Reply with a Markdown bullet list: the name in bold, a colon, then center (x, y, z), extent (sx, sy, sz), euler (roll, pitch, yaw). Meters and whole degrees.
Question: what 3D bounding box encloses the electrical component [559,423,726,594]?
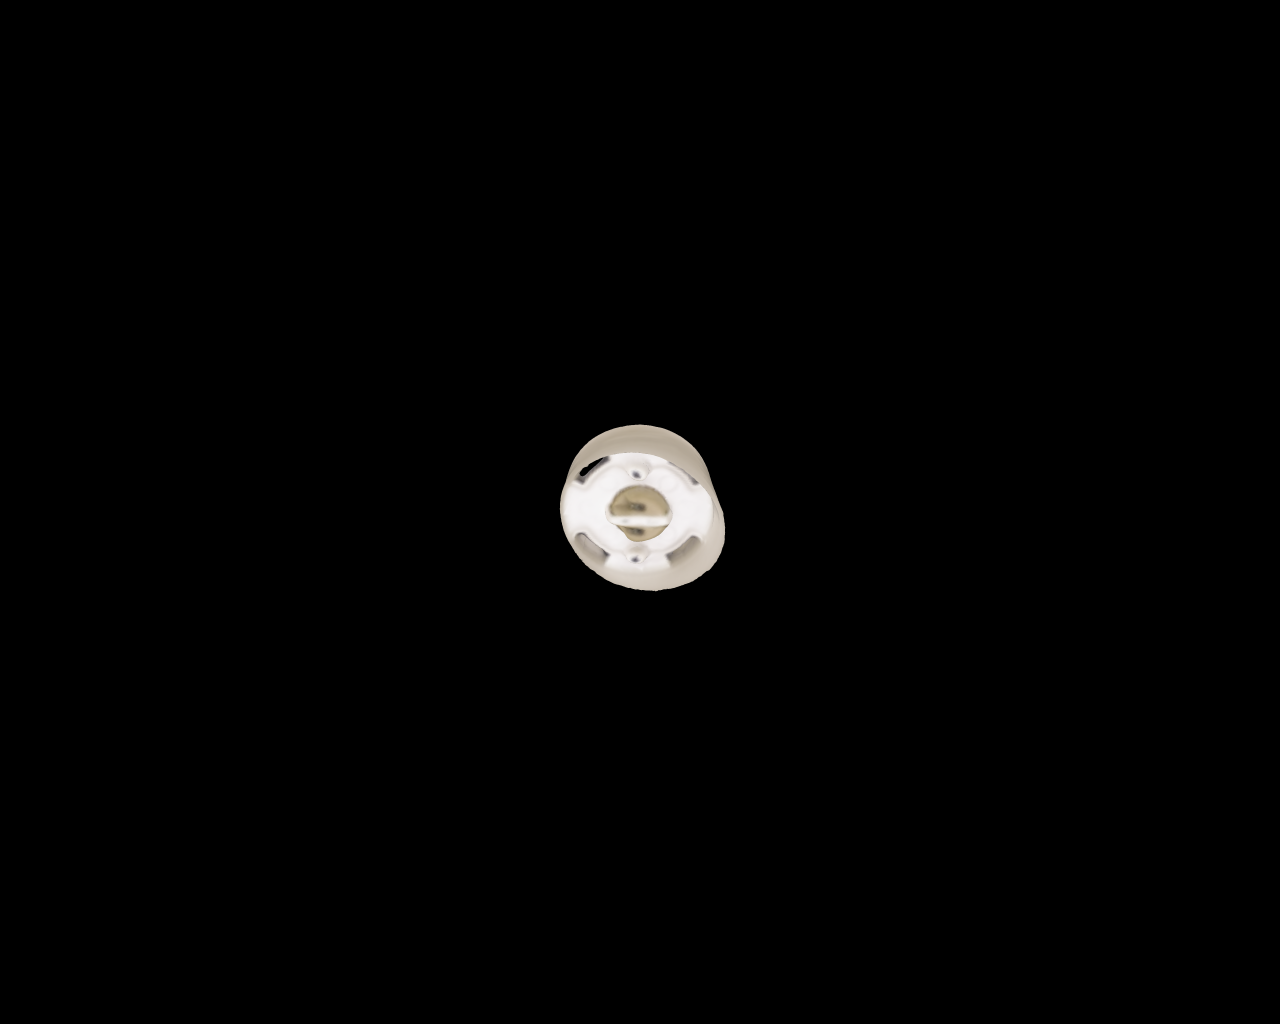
- **electrical component**: center (0.001, -0.003, 0.650), extent (0.099, 0.099, 0.064), euler (0, 32, 0)
